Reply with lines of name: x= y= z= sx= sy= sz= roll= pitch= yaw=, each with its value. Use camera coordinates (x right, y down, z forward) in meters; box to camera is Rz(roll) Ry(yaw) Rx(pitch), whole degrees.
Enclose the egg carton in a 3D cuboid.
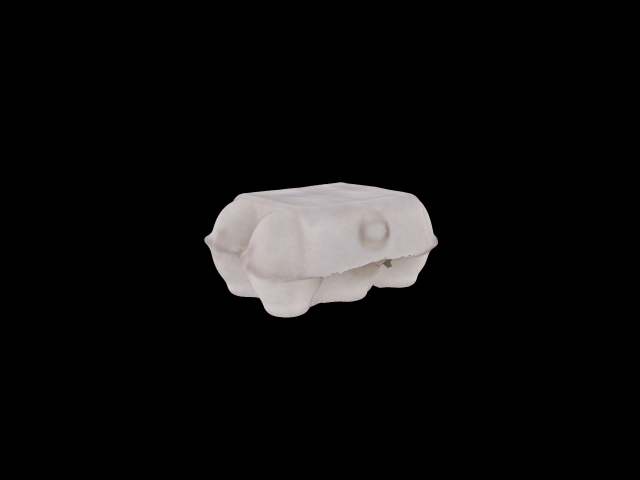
egg carton: x=0.004 y=0.001 z=0.400 sx=0.151 sy=0.069 sz=0.107 roll=-11 pitch=17 yaw=-37
